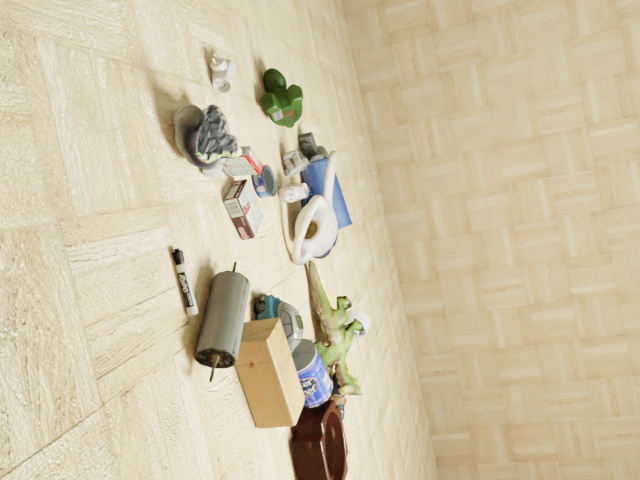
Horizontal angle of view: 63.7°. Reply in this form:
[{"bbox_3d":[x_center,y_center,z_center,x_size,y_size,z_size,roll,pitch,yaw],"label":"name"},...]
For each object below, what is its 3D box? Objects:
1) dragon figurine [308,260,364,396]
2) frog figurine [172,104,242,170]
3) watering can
[{"bbox_3d":[0.022,0.283,1.528,0.121,0.407,0.247,-24,13,27],"label":"dragon figurine"},{"bbox_3d":[-0.233,-0.211,1.018,0.135,0.123,0.161,38,-2,-35],"label":"frog figurine"},{"bbox_3d":[0.005,-0.078,1.547,0.104,0.351,0.221,18,-12,18],"label":"watering can"}]
